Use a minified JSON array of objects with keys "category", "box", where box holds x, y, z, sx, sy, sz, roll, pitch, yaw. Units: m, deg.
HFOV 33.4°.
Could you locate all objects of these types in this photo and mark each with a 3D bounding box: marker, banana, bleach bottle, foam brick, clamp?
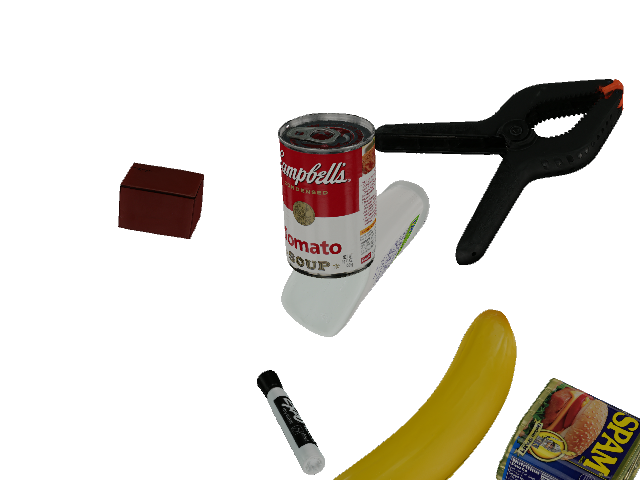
[{"category":"marker","box":[-0.026,0.142,0.856,0.020,0.020,0.121,0,28,-23]},{"category":"banana","box":[0.057,0.101,0.588,0.197,0.037,0.070,-37,38,-28]},{"category":"bleach bottle","box":[0.052,0.003,1.070,0.068,0.103,0.250,34,28,9]},{"category":"foam brick","box":[-0.162,-0.041,1.094,0.078,0.051,0.053,10,31,3]},{"category":"clamp","box":[0.164,-0.070,0.884,0.210,0.164,0.036,-21,-39,-2]}]

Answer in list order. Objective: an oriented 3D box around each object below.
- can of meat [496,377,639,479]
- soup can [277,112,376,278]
[{"category":"can of meat","box":[0.190,0.158,0.795,0.084,0.057,0.101,25,41,25]},{"category":"soup can","box":[0.006,-0.032,0.767,0.068,0.102,0.068,-2,28,1]}]
